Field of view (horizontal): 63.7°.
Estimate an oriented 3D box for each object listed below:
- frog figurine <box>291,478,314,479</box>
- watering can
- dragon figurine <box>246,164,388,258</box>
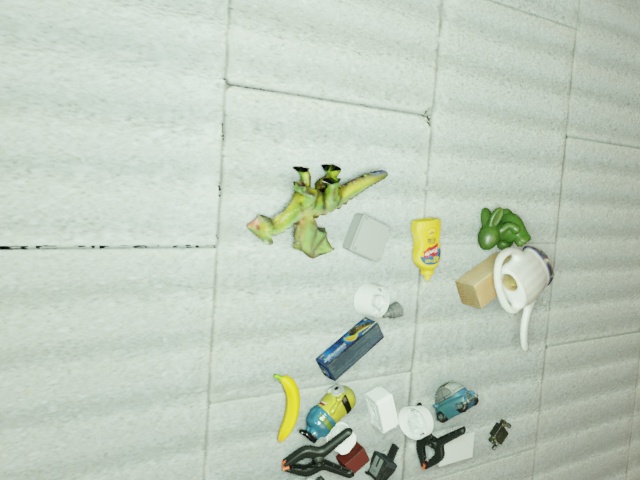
[{"bbox_3d":[-0.049,0.716,1.426,0.136,0.124,0.159,-57,156,12],"label":"frog figurine"},{"bbox_3d":[0.661,0.166,1.659,0.227,0.104,0.343,-32,108,-25],"label":"watering can"},{"bbox_3d":[0.004,-0.070,1.383,0.411,0.124,0.238,-5,116,-28],"label":"dragon figurine"}]
